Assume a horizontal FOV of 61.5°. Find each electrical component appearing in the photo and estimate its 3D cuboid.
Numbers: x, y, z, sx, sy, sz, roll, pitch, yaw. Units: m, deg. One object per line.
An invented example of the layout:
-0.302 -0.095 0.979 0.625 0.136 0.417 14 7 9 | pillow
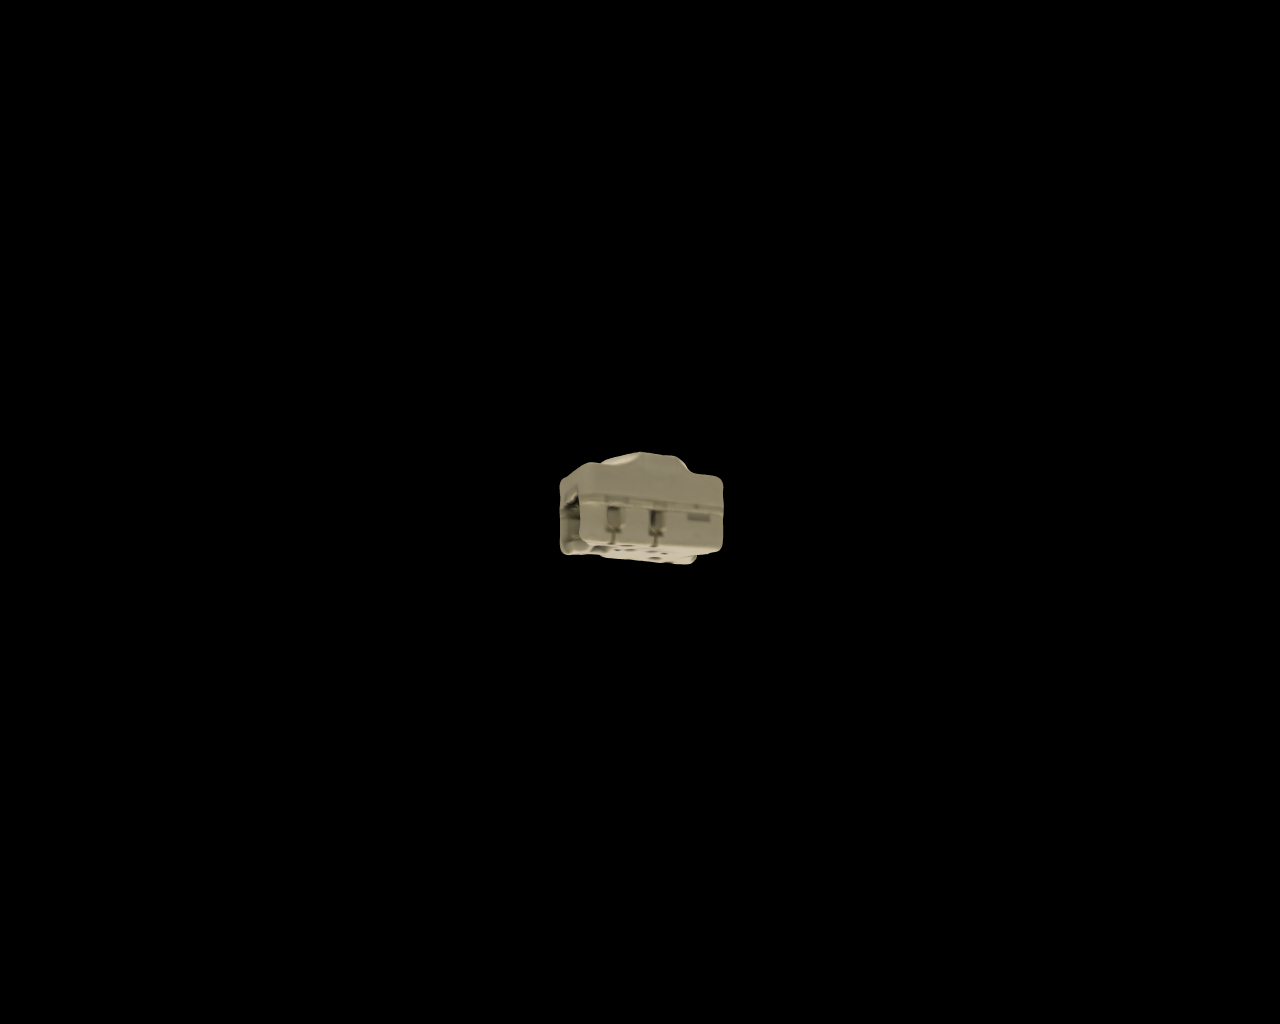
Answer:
0.001 -0.003 0.650 0.089 0.056 0.050 6 -15 -22 | electrical component
